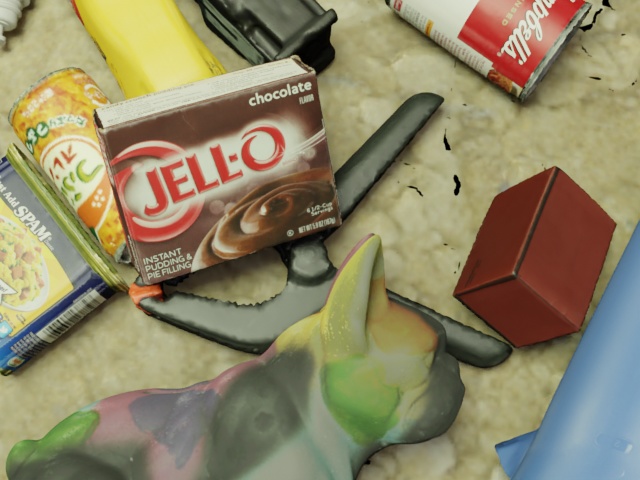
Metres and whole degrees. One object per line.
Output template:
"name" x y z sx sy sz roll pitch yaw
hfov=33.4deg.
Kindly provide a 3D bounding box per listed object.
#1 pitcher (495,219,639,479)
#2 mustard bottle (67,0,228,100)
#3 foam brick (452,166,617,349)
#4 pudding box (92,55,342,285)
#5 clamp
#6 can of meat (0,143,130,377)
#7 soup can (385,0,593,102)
"pitcher" 0.214 0.056 0.554 0.149 0.145 0.242 30 75 -10
"mustard bottle" -0.118 -0.143 0.607 0.058 0.096 0.192 -31 80 -5
"foam brick" 0.118 0.010 0.584 0.051 0.053 0.078 38 59 -17
"pudding box" -0.051 -0.037 0.550 0.113 0.039 0.090 -19 122 -13
"clamp" -0.004 0.001 0.608 0.210 0.036 0.164 -6 78 -5
"can of meat" -0.171 0.013 0.593 0.084 0.057 0.102 -39 81 -7
"soup can" 0.098 -0.138 0.626 0.102 0.068 0.068 37 79 7
